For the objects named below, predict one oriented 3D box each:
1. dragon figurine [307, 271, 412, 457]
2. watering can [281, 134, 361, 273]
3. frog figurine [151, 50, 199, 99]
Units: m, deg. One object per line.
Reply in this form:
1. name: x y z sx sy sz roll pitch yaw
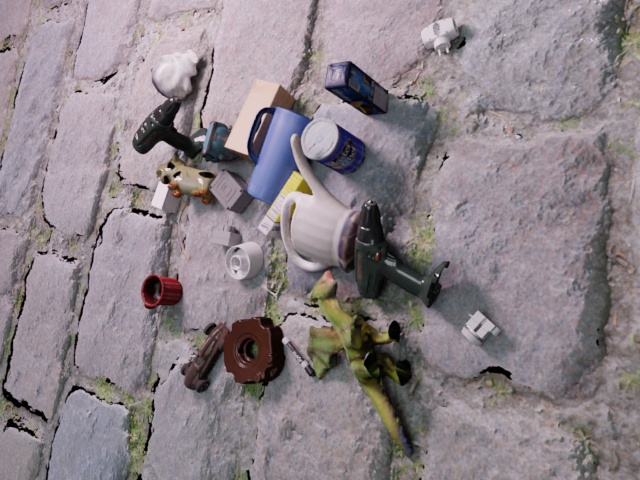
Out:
1. dragon figurine: 0.068 0.271 1.156 0.241 0.123 0.411 -13 88 49
2. watering can: 0.004 -0.060 1.197 0.225 0.106 0.340 19 123 25
3. frog figurine: -0.448 -0.525 1.629 0.158 0.124 0.136 -28 100 15
